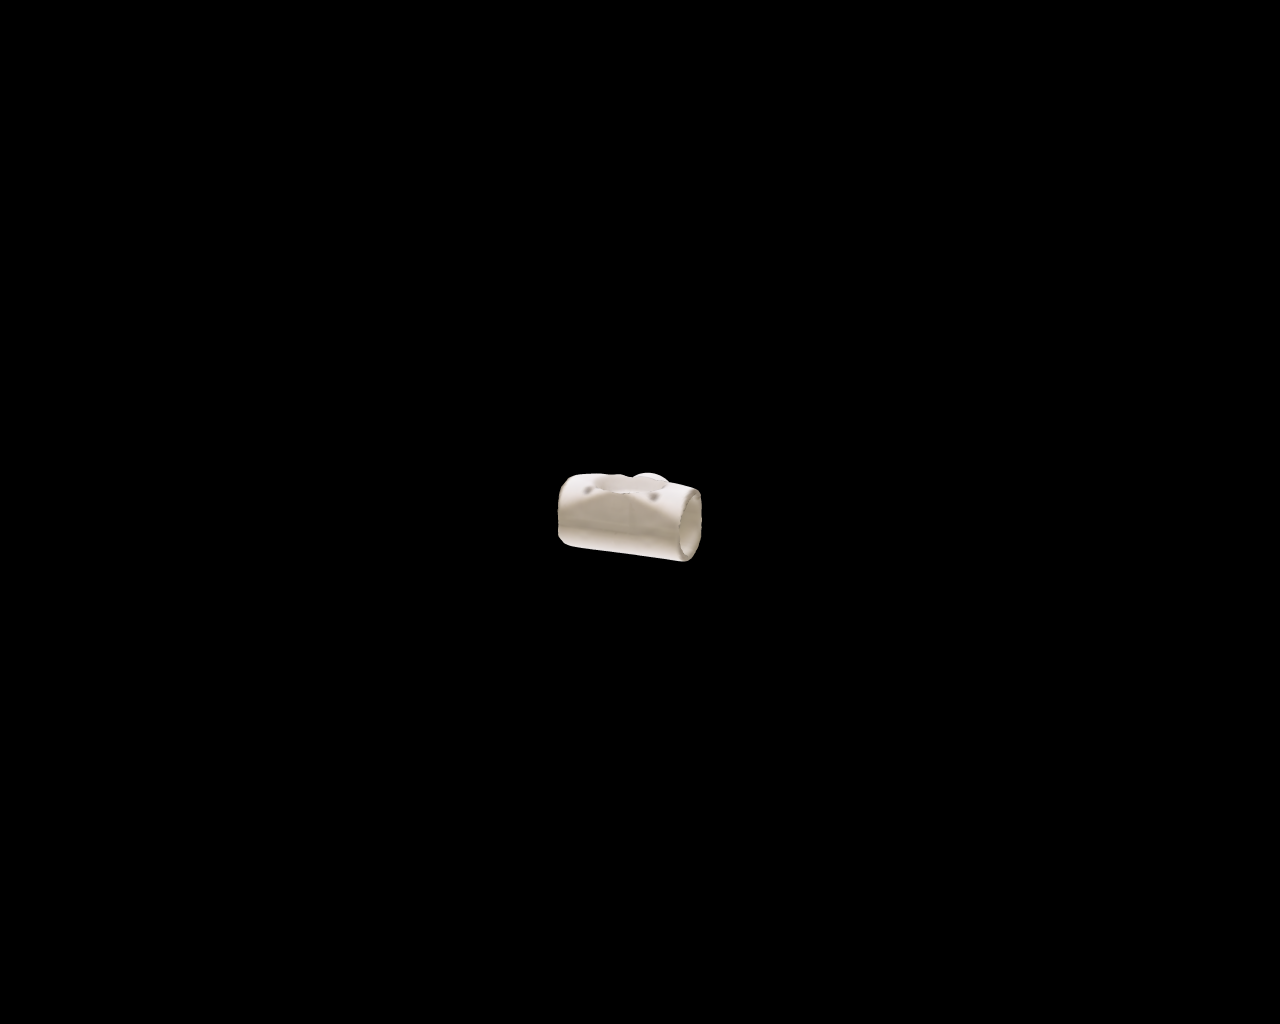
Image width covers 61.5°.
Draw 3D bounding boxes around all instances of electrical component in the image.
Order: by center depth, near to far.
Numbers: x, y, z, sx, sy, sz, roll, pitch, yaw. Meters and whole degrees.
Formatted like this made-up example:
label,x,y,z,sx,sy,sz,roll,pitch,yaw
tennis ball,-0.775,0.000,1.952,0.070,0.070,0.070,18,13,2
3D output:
label,x,y,z,sx,sy,sz,roll,pitch,yaw
electrical component,0.001,-0.003,0.650,0.077,0.044,0.079,7,20,20
